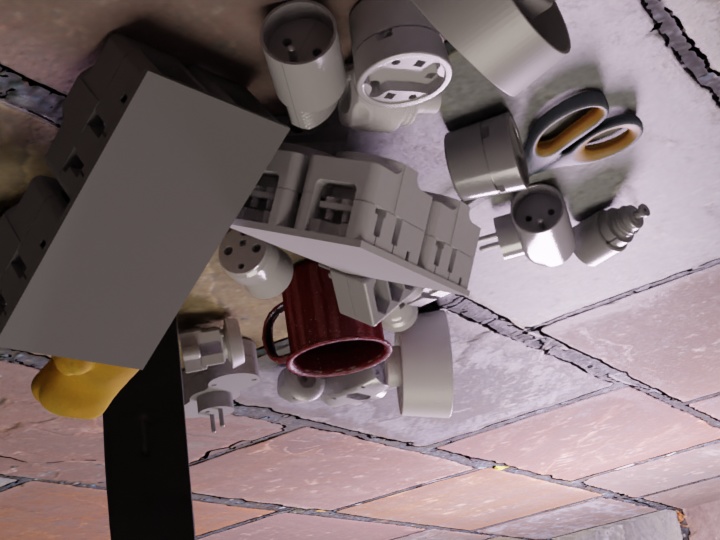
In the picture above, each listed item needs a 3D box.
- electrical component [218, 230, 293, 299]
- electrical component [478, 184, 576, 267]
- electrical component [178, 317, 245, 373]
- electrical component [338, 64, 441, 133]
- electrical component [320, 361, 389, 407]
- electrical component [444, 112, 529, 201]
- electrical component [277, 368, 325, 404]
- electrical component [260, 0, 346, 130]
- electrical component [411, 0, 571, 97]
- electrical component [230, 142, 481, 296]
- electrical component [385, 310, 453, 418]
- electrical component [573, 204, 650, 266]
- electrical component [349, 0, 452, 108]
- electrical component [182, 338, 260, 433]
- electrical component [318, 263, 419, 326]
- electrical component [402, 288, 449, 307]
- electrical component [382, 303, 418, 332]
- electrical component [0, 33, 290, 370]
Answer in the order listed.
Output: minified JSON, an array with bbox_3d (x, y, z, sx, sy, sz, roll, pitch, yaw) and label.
[{"bbox_3d":[-0.083,-0.006,0.857,0.045,0.045,0.055,-15,156,12],"label":"electrical component"},{"bbox_3d":[0.135,-0.031,0.890,0.079,0.043,0.077,-16,156,12],"label":"electrical component"},{"bbox_3d":[-0.138,0.071,1.003,0.055,0.048,0.066,-10,-177,-10],"label":"electrical component"},{"bbox_3d":[0.020,-0.107,0.671,0.062,0.043,0.043,-2,155,-21],"label":"electrical component"},{"bbox_3d":[0.006,0.122,1.185,0.077,0.043,0.079,-26,152,32],"label":"electrical component"},{"bbox_3d":[0.089,-0.078,0.754,0.047,0.055,0.055,-14,157,17],"label":"electrical component"},{"bbox_3d":[-0.070,0.124,1.161,0.048,0.048,0.062,3,160,-27],"label":"electrical component"},{"bbox_3d":[-0.030,-0.116,0.631,0.043,0.043,0.081,-11,157,1],"label":"electrical component"},{"bbox_3d":[0.062,-0.137,0.559,0.064,0.099,0.099,-31,150,27],"label":"electrical component"},{"bbox_3d":[0.001,-0.034,0.737,0.105,0.060,0.186,11,175,27],"label":"electrical component"},{"bbox_3d":[0.056,0.095,1.071,0.060,0.108,0.108,-2,156,-3],"label":"electrical component"},{"bbox_3d":[0.215,-0.034,0.921,0.040,0.040,0.078,8,151,-35],"label":"electrical component"},{"bbox_3d":[0.022,-0.128,0.619,0.055,0.047,0.055,-9,157,-4],"label":"electrical component"},{"bbox_3d":[-0.149,0.128,1.100,0.052,0.073,0.138,7,151,-34],"label":"electrical component"},{"bbox_3d":[0.000,0.000,0.885,0.066,0.077,0.047,-40,134,-33],"label":"electrical component"},{"bbox_3d":[0.049,0.006,0.938,0.066,0.048,0.055,-26,159,33],"label":"electrical component"},{"bbox_3d":[0.031,0.030,0.995,0.040,0.040,0.046,-13,150,6],"label":"electrical component"},{"bbox_3d":[-0.142,-0.037,0.649,0.105,0.060,0.186,17,113,-46],"label":"electrical component"}]
